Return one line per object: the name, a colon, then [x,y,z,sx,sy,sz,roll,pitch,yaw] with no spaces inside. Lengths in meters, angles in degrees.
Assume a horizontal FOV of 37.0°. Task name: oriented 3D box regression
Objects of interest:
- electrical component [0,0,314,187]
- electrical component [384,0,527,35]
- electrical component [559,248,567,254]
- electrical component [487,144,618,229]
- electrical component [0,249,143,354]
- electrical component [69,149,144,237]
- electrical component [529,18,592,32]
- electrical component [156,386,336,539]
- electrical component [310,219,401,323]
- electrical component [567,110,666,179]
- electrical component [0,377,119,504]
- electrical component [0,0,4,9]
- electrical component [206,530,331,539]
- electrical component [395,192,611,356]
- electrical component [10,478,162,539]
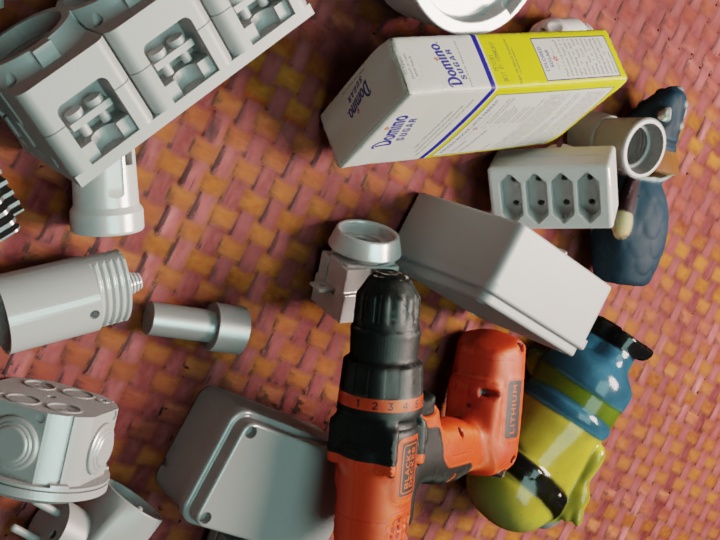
electrical component: [-0.114,-0.120,0.547,0.150,0.089,0.061,-41,125,-17]
electrical component: [0.053,-0.200,0.654,0.108,0.060,0.108,-13,114,-31]
electrical component: [0.135,0.013,0.804,0.044,0.044,0.065,-4,105,-34]
electrical component: [0.140,-0.066,0.764,0.075,0.083,0.047,-57,142,-57]
electrical component: [-0.160,0.015,0.594,0.081,0.043,0.043,-15,115,-30]
electrical component: [-0.140,-0.044,0.590,0.040,0.040,0.046,-9,105,-33]
electrical component: [0.148,-0.160,0.753,0.061,0.035,0.035,-12,114,-34]
electrical component: [-0.063,0.132,0.697,0.113,0.057,0.078,28,89,-39]
electrical component: [0.000,0.000,0.701,0.066,0.048,0.055,-5,117,-34]
electrical component: [0.183,-0.095,0.782,0.044,0.065,0.044,-13,114,-31]
electrical component: [-0.175,0.093,0.590,0.080,0.080,0.051,10,95,-37]
electrical component: [-0.191,-0.166,0.505,0.043,0.043,0.081,-7,111,-33]
electrical component: [-0.051,0.217,0.724,0.113,0.078,0.057,20,92,-38]
electrical component: [0.093,0.002,0.727,0.109,0.109,0.056,30,86,-39]
electrical component: [-0.171,0.160,0.640,0.077,0.043,0.079,-53,128,-7]
